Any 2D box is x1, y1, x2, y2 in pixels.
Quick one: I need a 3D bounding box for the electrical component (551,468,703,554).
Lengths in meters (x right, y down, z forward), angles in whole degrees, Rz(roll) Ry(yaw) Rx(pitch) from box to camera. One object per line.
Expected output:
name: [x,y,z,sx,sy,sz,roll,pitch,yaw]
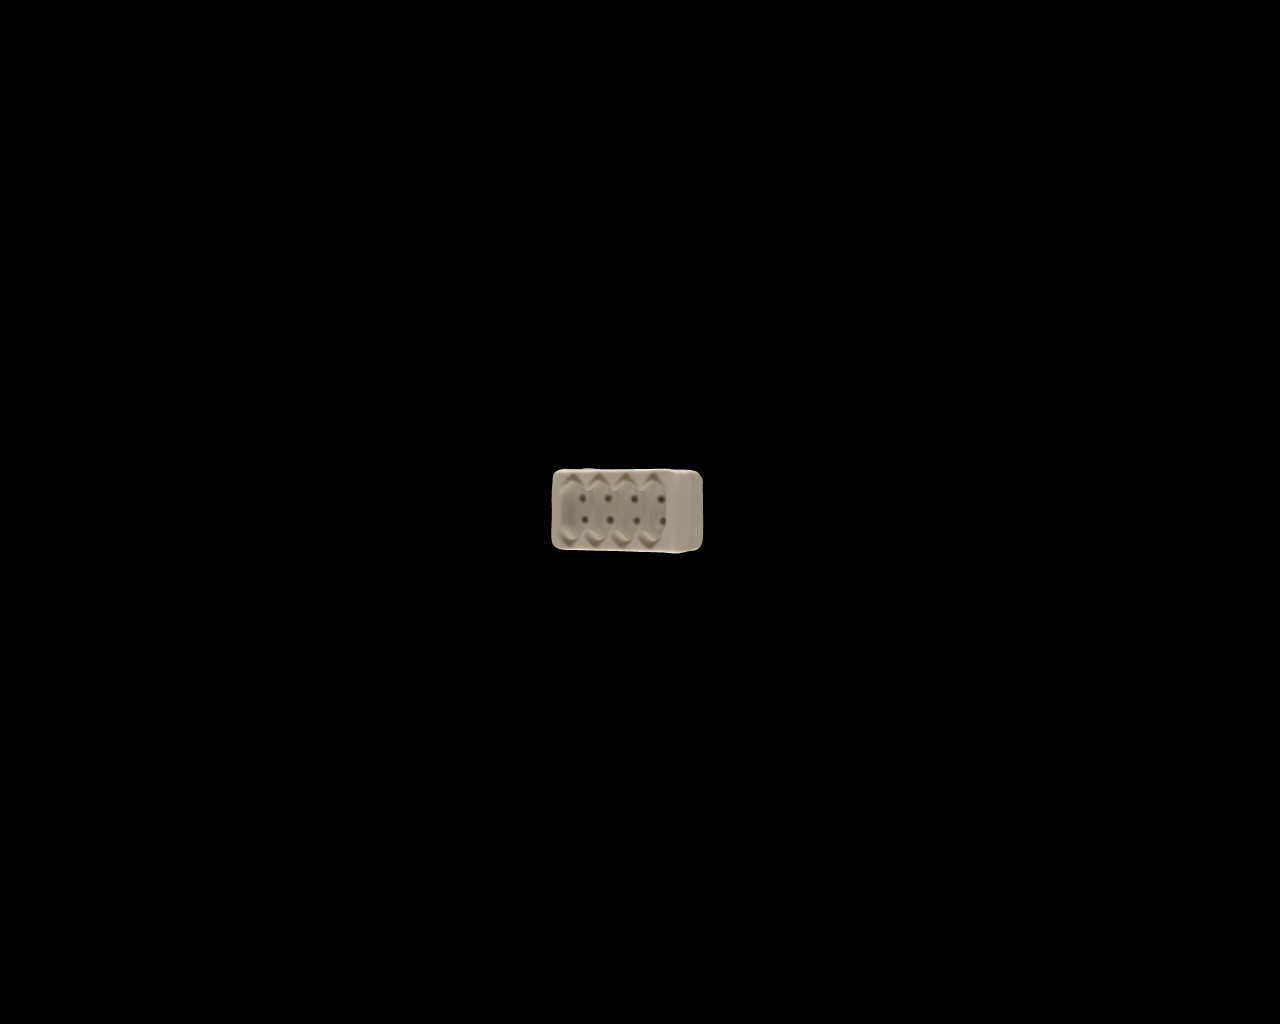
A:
electrical component: [0.001,-0.003,0.650,0.083,0.047,0.076,2,4,27]
